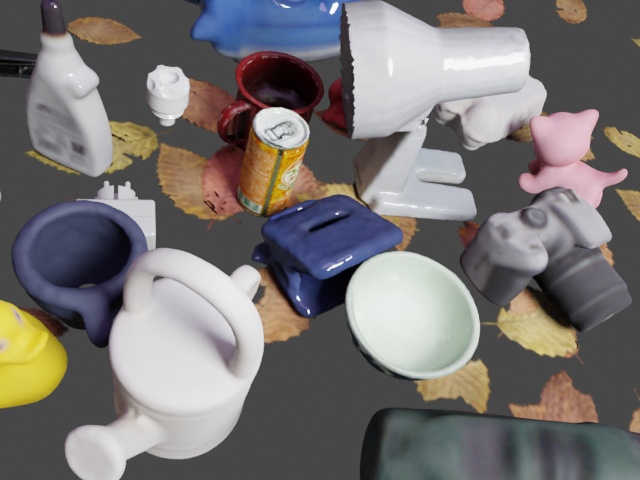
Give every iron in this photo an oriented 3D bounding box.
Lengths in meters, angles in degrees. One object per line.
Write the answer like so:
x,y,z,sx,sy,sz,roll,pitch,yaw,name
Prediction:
-0.034,-0.306,0.701,0.259,0.141,0.118,-8,59,-22,iron

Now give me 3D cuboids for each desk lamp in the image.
0.096,-0.126,0.572,0.203,0.213,0.118,4,55,-15,desk lamp

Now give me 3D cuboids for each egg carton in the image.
0.218,-0.179,0.737,0.151,0.069,0.107,-31,70,-32,egg carton

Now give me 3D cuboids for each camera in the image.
0.244,0.024,0.585,0.143,0.100,0.136,-17,63,-27,camera

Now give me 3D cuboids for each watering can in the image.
-0.091,0.079,0.382,0.101,0.194,0.173,14,53,-7,watering can

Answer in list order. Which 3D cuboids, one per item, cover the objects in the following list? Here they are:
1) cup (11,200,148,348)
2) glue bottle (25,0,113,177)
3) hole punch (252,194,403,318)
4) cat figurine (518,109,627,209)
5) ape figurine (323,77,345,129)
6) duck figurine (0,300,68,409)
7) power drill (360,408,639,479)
-0.178,0.041,0.443,0.092,0.095,0.117,-13,61,-25,cup
-0.223,-0.131,0.500,0.078,0.173,0.037,25,53,1,glue bottle
0.005,0.002,0.531,0.109,0.091,0.101,-24,66,-30,hole punch
0.296,-0.097,0.675,0.127,0.117,0.067,39,54,11,cat figurine
0.053,-0.169,0.664,0.076,0.092,0.077,-16,62,-26,ape figurine
-0.239,0.071,0.409,0.104,0.086,0.077,19,53,-4,duck figurine
0.126,0.171,0.377,0.230,0.208,0.075,13,53,-8,power drill
